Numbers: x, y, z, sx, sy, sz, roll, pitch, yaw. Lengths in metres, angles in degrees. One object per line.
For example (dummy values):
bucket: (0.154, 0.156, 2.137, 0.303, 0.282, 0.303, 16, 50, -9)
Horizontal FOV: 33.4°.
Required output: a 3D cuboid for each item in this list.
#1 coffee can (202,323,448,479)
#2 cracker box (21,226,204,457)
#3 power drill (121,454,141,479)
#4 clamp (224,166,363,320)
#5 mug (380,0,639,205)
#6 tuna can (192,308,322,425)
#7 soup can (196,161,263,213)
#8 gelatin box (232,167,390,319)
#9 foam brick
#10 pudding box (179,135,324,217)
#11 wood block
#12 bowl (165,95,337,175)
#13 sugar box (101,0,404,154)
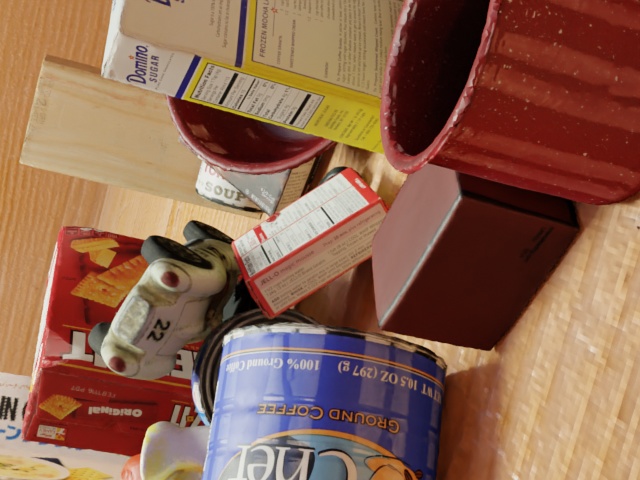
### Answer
coffee can: (-0.002, 0.117, 0.456, 0.103, 0.102, 0.140, 139, 142, -64)
cracker box: (-0.135, 0.076, 0.832, 0.214, 0.164, 0.072, -106, 31, -61)
power drill: (-0.086, 0.215, 0.652, 0.188, 0.057, 0.184, -29, 53, 54)
clamp: (-0.038, 0.040, 0.734, 0.164, 0.036, 0.210, -66, 12, -13)
mug: (0.078, -0.071, 0.372, 0.093, 0.081, 0.117, 168, 114, -73)
tuna can: (-0.030, 0.081, 0.613, 0.034, 0.086, 0.086, 161, 121, -73)
soup can: (-0.057, -0.080, 0.865, 0.068, 0.068, 0.102, -128, 52, -70)
gelatin box: (-0.004, 0.001, 0.605, 0.089, 0.030, 0.073, -33, 21, -1)
foam brick: (0.060, -0.001, 0.433, 0.051, 0.053, 0.078, -94, 25, -47)
pudding box: (-0.047, -0.085, 0.784, 0.114, 0.039, 0.090, 38, 124, 25)
wood block: (-0.147, -0.090, 0.929, 0.091, 0.206, 0.090, -137, 61, -72)
bowl: (-0.021, -0.115, 0.707, 0.055, 0.162, 0.162, 25, -105, -63)
sugar box: (-0.025, -0.111, 0.585, 0.048, 0.176, 0.093, 124, 154, -52)
